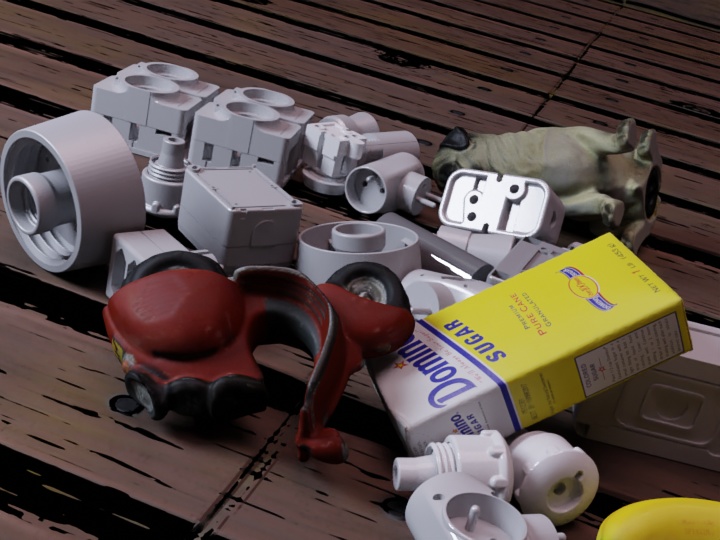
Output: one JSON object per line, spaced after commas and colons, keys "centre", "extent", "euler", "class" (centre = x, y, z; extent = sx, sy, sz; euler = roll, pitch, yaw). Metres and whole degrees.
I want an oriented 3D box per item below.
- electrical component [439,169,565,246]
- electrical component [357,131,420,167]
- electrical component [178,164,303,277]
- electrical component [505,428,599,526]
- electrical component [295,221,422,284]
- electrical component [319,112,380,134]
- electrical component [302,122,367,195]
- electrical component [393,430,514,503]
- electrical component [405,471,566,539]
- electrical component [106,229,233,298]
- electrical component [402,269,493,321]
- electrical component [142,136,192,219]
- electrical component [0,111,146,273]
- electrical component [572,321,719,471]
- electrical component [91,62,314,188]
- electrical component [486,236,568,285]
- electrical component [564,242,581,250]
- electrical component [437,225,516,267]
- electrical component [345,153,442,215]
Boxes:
{"centre": [0.125, -0.049, 0.930], "extent": [0.095, 0.053, 0.059], "euler": [12, -11, 29], "class": "electrical component"}
{"centre": [0.016, -0.113, 1.058], "extent": [0.081, 0.043, 0.043], "euler": [-11, 33, -42], "class": "electrical component"}
{"centre": [-0.095, -0.039, 0.814], "extent": [0.062, 0.061, 0.096], "euler": [-5, 29, -34], "class": "electrical component"}
{"centre": [0.102, 0.111, 0.609], "extent": [0.048, 0.048, 0.062], "euler": [4, 19, -20], "class": "electrical component"}
{"centre": [0.000, 0.000, 0.805], "extent": [0.099, 0.064, 0.099], "euler": [0, 18, 0], "class": "electrical component"}
{"centre": [-0.014, -0.136, 1.090], "extent": [0.045, 0.045, 0.055], "euler": [30, 29, 33], "class": "electrical component"}
{"centre": [-0.027, -0.102, 0.996], "extent": [0.066, 0.055, 0.048], "euler": [31, 29, 35], "class": "electrical component"}
{"centre": [0.050, 0.111, 0.582], "extent": [0.062, 0.048, 0.048], "euler": [2, 26, -10], "class": "electrical component"}
{"centre": [0.072, 0.139, 0.529], "extent": [0.079, 0.044, 0.077], "euler": [3, 26, -22], "class": "electrical component"}
{"centre": [-0.118, 0.007, 0.718], "extent": [0.077, 0.047, 0.066], "euler": [-8, 32, -40], "class": "electrical component"}
{"centre": [0.054, 0.027, 0.739], "extent": [0.079, 0.043, 0.077], "euler": [3, 8, -44], "class": "electrical component"}
{"centre": [-0.153, -0.075, 0.861], "extent": [0.048, 0.062, 0.048], "euler": [11, 24, -5], "class": "electrical component"}
{"centre": [-0.203, -0.050, 0.731], "extent": [0.108, 0.108, 0.060], "euler": [30, 35, 33], "class": "electrical component"}
{"centre": [0.199, 0.074, 0.699], "extent": [0.113, 0.078, 0.057], "euler": [14, 27, 1], "class": "electrical component"}
{"centre": [-0.146, -0.140, 1.011], "extent": [0.186, 0.060, 0.105], "euler": [16, 24, 5], "class": "electrical component"}
{"centre": [0.151, 0.029, 0.800], "extent": [0.109, 0.056, 0.109], "euler": [21, 25, 16], "class": "electrical component"}
{"centre": [0.179, 0.006, 0.884], "extent": [0.081, 0.042, 0.064], "euler": [25, 25, 23], "class": "electrical component"}
{"centre": [0.092, -0.014, 0.883], "extent": [0.065, 0.044, 0.044], "euler": [13, 23, 11], "class": "electrical component"}
{"centre": [0.039, -0.074, 0.983], "extent": [0.079, 0.043, 0.077], "euler": [24, 26, 23], "class": "electrical component"}
